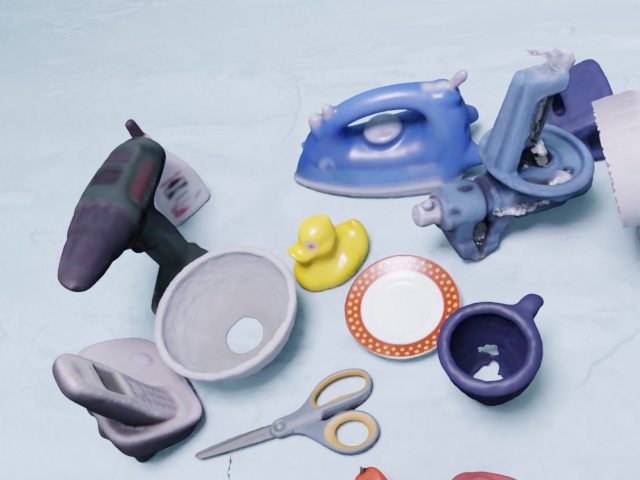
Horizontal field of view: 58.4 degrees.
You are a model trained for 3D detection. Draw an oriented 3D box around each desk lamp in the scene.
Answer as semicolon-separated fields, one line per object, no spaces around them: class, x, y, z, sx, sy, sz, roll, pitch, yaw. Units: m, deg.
desk lamp;0.352;-0.054;0.529;0.203;0.214;0.118;-4;54;15

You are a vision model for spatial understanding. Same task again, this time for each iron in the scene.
iron;0.073;-0.137;0.723;0.258;0.142;0.118;-8;54;12

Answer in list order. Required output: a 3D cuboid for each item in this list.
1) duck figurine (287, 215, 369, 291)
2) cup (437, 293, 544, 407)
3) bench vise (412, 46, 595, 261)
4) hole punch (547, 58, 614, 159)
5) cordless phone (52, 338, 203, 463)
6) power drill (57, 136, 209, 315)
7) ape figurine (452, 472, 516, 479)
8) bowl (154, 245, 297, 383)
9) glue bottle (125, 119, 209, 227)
duck figurine;0.006;0.002;0.679;0.104;0.086;0.077;-36;53;-10
cup;0.169;0.109;0.546;0.118;0.095;0.091;-42;54;-14
bench vise;0.198;-0.076;0.590;0.207;0.220;0.121;-40;54;-12
hole punch;0.296;-0.152;0.695;0.101;0.091;0.108;-9;53;11
cordless phone;-0.213;0.139;0.587;0.094;0.185;0.147;-42;54;-14
power drill;-0.205;0.003;0.667;0.075;0.209;0.229;-9;53;12
ape figurine;0.137;0.224;0.475;0.078;0.092;0.076;-32;52;-7
bowl;-0.097;0.093;0.654;0.167;0.075;0.167;-8;53;12
glue bottle;-0.212;-0.094;0.762;0.037;0.173;0.078;31;69;33
